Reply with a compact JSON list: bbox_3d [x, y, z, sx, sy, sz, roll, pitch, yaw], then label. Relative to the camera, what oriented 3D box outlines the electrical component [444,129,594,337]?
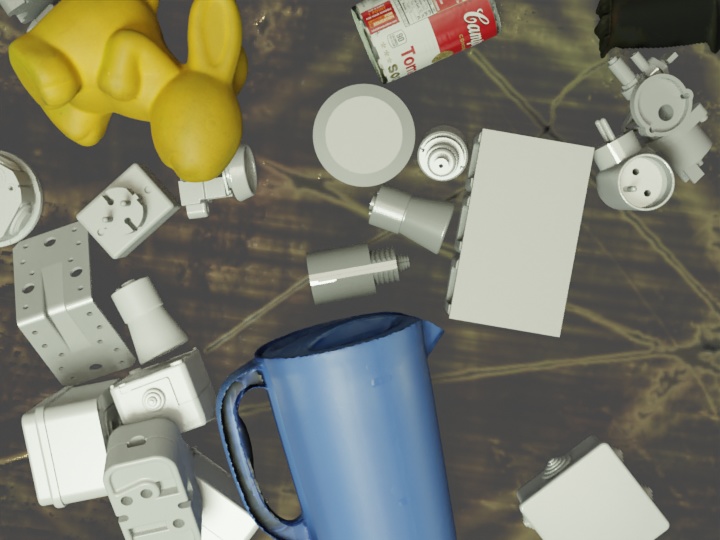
[{"bbox_3d":[0.125,-0.030,0.862,0.089,0.061,0.150,10,94,0],"label":"electrical component"}]

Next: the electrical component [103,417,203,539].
[{"bbox_3d":[-0.153,0.160,0.802,0.054,0.059,0.095,-12,119,-1],"label":"electrical component"}]

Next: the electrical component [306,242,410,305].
[{"bbox_3d":[0.000,0.000,0.873,0.081,0.043,0.043,-10,94,1],"label":"electrical component"}]

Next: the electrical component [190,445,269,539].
[{"bbox_3d":[-0.131,0.192,0.876,0.096,0.061,0.061,37,93,-2],"label":"electrical component"}]

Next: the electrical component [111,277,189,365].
[{"bbox_3d":[-0.174,0.039,0.878,0.044,0.044,0.065,-29,88,2],"label":"electrical component"}]

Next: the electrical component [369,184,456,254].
[{"bbox_3d":[0.040,-0.044,0.872,0.065,0.044,0.044,20,93,4],"label":"electrical component"}]

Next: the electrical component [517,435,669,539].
[{"bbox_3d":[0.188,0.195,0.882,0.100,0.048,0.099,-38,93,2],"label":"electrical component"}]

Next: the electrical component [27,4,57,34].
[{"bbox_3d":[-0.237,-0.202,0.866,0.035,0.035,0.061,43,90,-2],"label":"electrical component"}]

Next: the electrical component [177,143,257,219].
[{"bbox_3d":[-0.115,-0.077,0.868,0.055,0.048,0.066,-7,93,8],"label":"electrical component"}]

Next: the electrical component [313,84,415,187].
[{"bbox_3d":[0.003,-0.106,0.862,0.080,0.051,0.080,0,93,0],"label":"electrical component"}]

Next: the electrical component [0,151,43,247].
[{"bbox_3d":[-0.302,-0.057,0.866,0.080,0.051,0.080,0,93,0],"label":"electrical component"}]

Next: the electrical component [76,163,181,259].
[{"bbox_3d":[-0.187,-0.047,0.854,0.066,0.076,0.047,-41,93,2],"label":"electrical component"}]

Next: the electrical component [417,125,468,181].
[{"bbox_3d":[0.066,-0.090,0.853,0.040,0.078,0.040,2,107,6],"label":"electrical component"}]

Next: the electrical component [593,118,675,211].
[{"bbox_3d":[0.209,-0.085,0.850,0.044,0.077,0.079,-29,93,2],"label":"electrical component"}]

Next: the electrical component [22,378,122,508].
[{"bbox_3d":[-0.219,0.134,0.847,0.057,0.113,0.078,-11,94,-2],"label":"electrical component"}]

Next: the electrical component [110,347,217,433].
[{"bbox_3d":[-0.153,0.105,0.853,0.062,0.096,0.061,-20,93,1],"label":"electrical component"}]

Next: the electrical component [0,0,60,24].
[{"bbox_3d":[-0.252,-0.247,0.855,0.089,0.050,0.055,-33,93,2],"label":"electrical component"}]
